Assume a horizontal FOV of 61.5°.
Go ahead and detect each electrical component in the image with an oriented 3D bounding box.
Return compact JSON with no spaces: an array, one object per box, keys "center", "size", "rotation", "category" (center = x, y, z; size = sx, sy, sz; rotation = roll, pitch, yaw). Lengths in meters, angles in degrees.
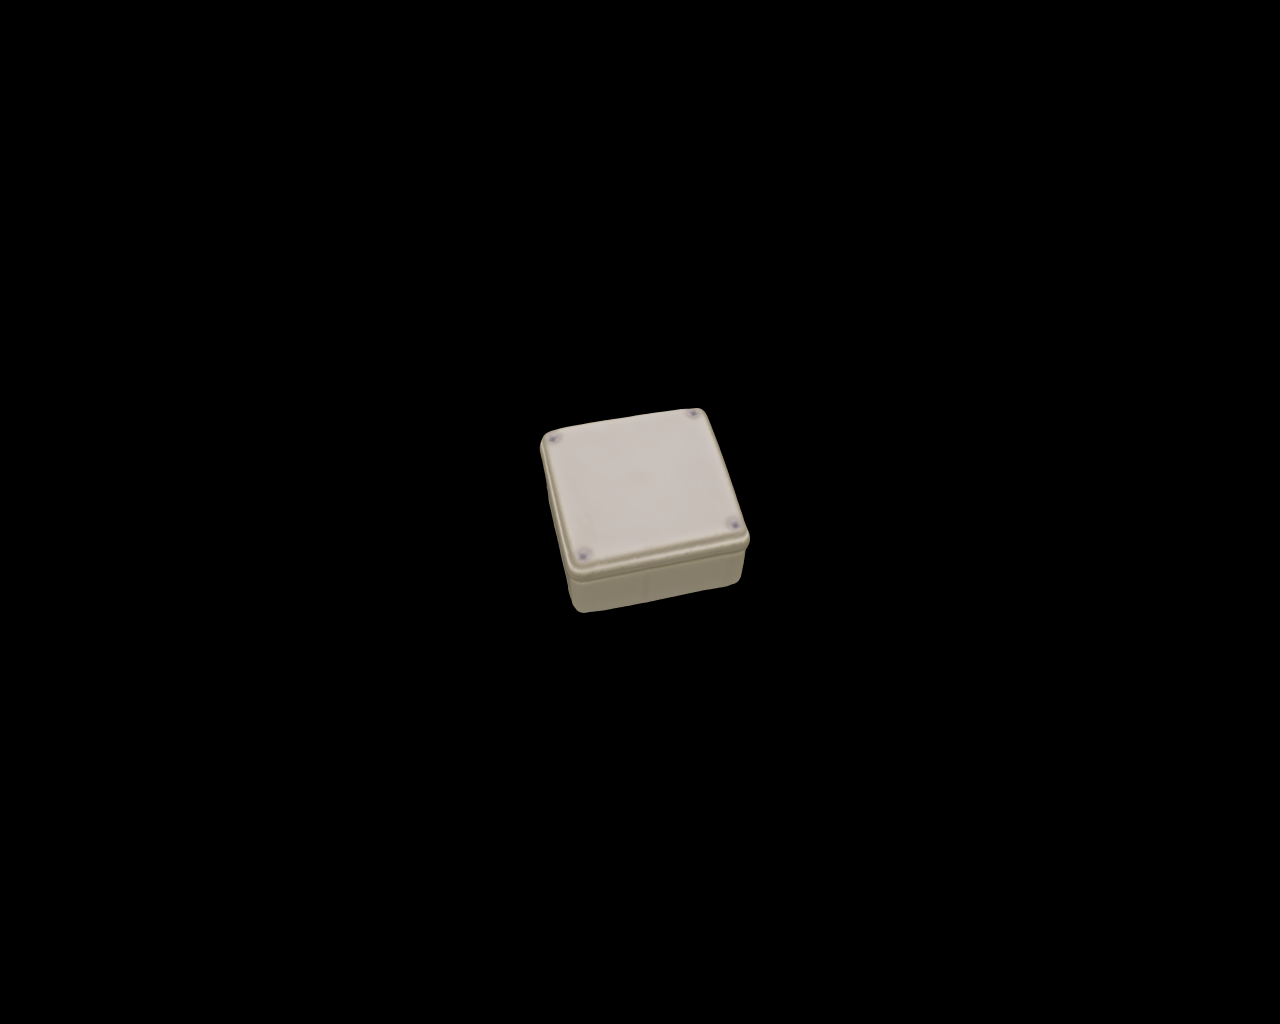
[{"center":[0.001,-0.003,0.650],"size":[0.109,0.109,0.056],"rotation":[-10,-36,-7],"category":"electrical component"}]
